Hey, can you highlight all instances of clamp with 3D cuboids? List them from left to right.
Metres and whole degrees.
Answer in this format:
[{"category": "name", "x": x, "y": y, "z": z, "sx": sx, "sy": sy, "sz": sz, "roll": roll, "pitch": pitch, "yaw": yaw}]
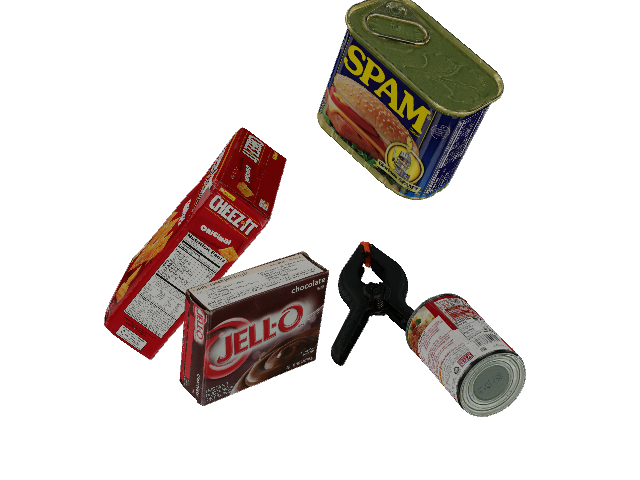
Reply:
[{"category": "clamp", "x": 0.073, "y": 0.070, "z": 1.192, "sx": 0.120, "sy": 0.171, "sz": 0.039, "roll": 4, "pitch": -43, "yaw": -3}]

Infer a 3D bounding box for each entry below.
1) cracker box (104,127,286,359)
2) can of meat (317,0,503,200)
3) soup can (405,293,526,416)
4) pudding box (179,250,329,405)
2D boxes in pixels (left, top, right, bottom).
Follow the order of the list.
[{"category": "cracker box", "x": -0.133, "y": -0.001, "z": 1.133, "sx": 0.072, "sy": 0.214, "sz": 0.164, "roll": 36, "pitch": 23, "yaw": -13}, {"category": "can of meat", "x": 0.051, "y": -0.086, "z": 0.657, "sx": 0.057, "sy": 0.102, "sz": 0.084, "roll": -31, "pitch": -24, "yaw": -36}, {"category": "soup can", "x": 0.128, "y": 0.100, "z": 0.946, "sx": 0.068, "sy": 0.068, "sz": 0.102, "roll": 0, "pitch": 26, "yaw": -24}, {"category": "pudding box", "x": -0.051, "y": 0.066, "z": 0.816, "sx": 0.113, "sy": 0.090, "sz": 0.039, "roll": -20, "pitch": 44, "yaw": -36}]
